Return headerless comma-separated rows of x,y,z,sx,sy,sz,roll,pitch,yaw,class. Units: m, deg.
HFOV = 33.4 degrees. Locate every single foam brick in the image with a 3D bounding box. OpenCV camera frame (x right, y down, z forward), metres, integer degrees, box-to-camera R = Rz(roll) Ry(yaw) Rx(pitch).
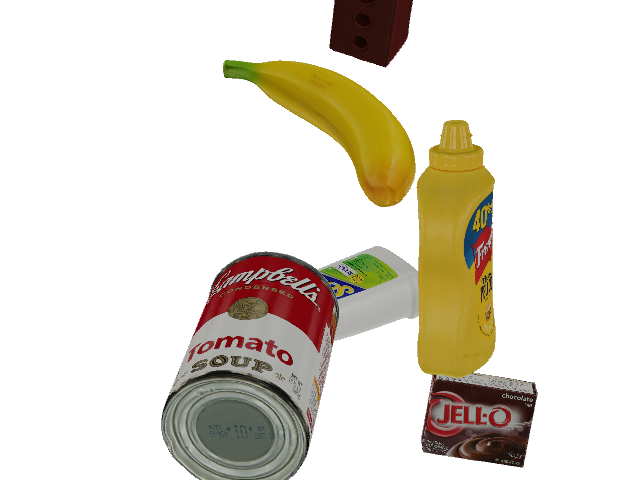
0.043,-0.189,0.855,0.053,0.078,0.051,20,48,14,foam brick

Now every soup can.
-0.031,0.060,0.505,0.068,0.068,0.102,0,30,9,soup can

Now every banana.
0.012,-0.071,0.662,0.069,0.037,0.198,-18,36,-25,banana

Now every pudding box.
0.171,0.191,1.155,0.113,0.090,0.039,7,21,3,pudding box

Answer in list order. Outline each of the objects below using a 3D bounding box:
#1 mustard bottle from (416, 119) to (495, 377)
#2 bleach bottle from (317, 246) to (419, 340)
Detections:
0.105,0.002,0.828,0.058,0.192,0.096,5,20,24,mustard bottle
-0.011,0.083,1.205,0.250,0.068,0.103,-20,36,-28,bleach bottle
